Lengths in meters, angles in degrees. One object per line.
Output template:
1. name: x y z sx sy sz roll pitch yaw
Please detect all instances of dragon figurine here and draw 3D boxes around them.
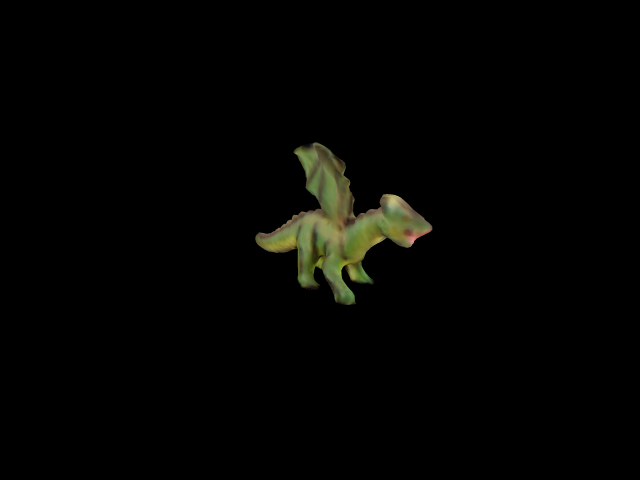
1. dragon figurine: 0.003 -0.043 0.850 0.123 0.239 0.413 -18 27 -40
